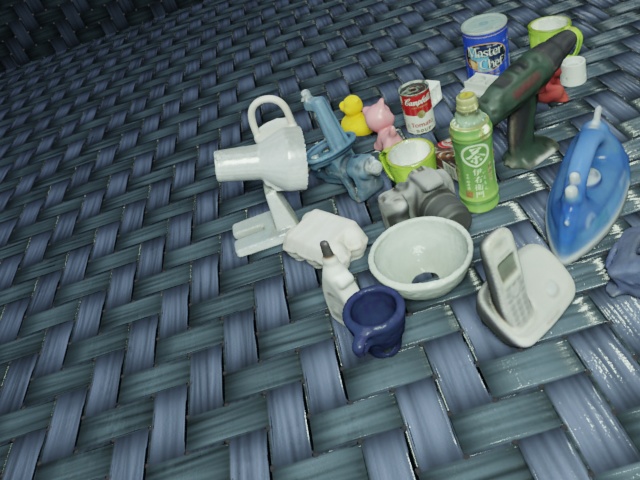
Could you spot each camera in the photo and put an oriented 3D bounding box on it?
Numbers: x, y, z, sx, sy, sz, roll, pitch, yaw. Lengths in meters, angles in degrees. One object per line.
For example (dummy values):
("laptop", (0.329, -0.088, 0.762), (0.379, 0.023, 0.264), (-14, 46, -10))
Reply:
("camera", (0.190, -0.059, 1.006), (0.143, 0.101, 0.136), (-26, 38, -7))

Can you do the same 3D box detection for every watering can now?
("watering can", (-0.090, -0.223, 1.251), (0.101, 0.194, 0.172), (-28, 39, -10))

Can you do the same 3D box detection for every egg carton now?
("egg carton", (0.010, 0.004, 1.037), (0.149, 0.069, 0.107), (19, 52, 39))

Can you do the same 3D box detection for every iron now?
("iron", (0.419, -0.093, 0.913), (0.118, 0.142, 0.259), (9, 47, 32))

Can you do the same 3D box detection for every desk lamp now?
("desk lamp", (-0.102, -0.098, 1.091), (0.203, 0.214, 0.117), (-20, 38, 0))

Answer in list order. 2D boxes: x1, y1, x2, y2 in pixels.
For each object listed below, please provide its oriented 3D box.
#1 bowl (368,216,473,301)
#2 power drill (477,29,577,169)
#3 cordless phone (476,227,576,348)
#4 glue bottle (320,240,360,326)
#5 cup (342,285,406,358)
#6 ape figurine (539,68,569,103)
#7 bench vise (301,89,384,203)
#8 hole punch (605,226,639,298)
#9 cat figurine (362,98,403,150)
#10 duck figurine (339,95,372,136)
("bowl", (0.165, 0.041, 0.919), (0.167, 0.075, 0.167), (-12, 39, 10))
("power drill", (0.387, -0.247, 1.057), (0.230, 0.209, 0.075), (-33, 40, -16))
("cordless phone", (0.276, 0.042, 0.780), (0.148, 0.185, 0.093), (-41, 43, -24))
("glue bottle", (0.030, 0.067, 0.869), (0.037, 0.173, 0.077), (-39, 42, -22))
("cup", (0.082, 0.137, 0.826), (0.091, 0.095, 0.118), (4, 44, 28))
("ape figurine", (0.492, -0.344, 1.220), (0.075, 0.092, 0.078), (8, 47, 32))
("bench vise", (0.044, -0.196, 1.138), (0.206, 0.220, 0.122), (11, 48, 33))
("hole punch", (0.457, 0.024, 0.797), (0.100, 0.091, 0.109), (13, 49, 35))
("cat figurine", (0.139, -0.246, 1.239), (0.067, 0.118, 0.127), (-23, 38, -3))
("duck figurine", (0.087, -0.299, 1.352), (0.078, 0.086, 0.104), (-41, 43, -24))
